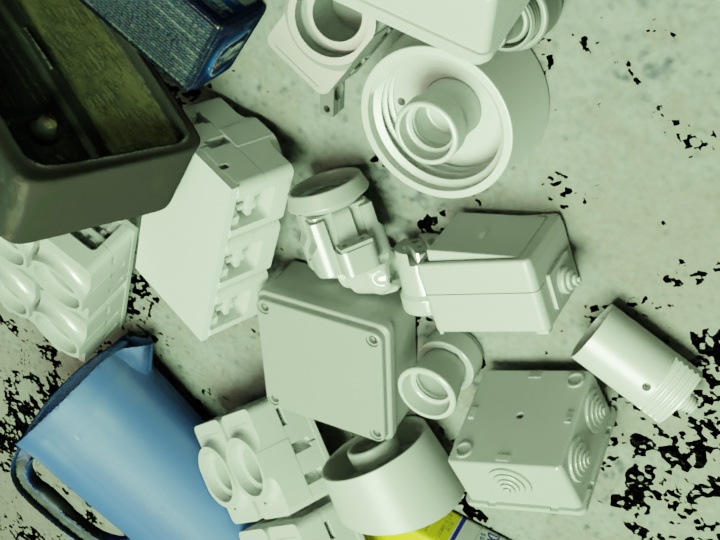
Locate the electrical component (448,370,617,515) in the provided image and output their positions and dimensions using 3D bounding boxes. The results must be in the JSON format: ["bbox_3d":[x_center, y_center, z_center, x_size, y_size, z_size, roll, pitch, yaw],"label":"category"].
[{"bbox_3d":[0.116,0.113,0.730,0.100,0.099,0.048,-4,132,35],"label":"electrical component"}]

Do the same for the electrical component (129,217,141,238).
[{"bbox_3d":[-0.187,-0.060,0.840,0.077,0.043,0.079,12,128,26],"label":"electrical component"}]

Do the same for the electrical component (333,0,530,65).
[{"bbox_3d":[0.044,-0.176,0.551,0.109,0.108,0.056,28,157,13],"label":"electrical component"}]

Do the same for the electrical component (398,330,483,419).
[{"bbox_3d":[0.059,0.072,0.767,0.045,0.055,0.045,18,130,22],"label":"electrical component"}]

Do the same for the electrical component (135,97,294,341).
[{"bbox_3d":[-0.106,-0.037,0.780,0.089,0.062,0.150,44,138,26],"label":"electrical component"}]

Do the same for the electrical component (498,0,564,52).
[{"bbox_3d":[0.083,-0.140,0.590,0.043,0.062,0.043,18,130,22],"label":"electrical component"}]

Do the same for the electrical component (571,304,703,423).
[{"bbox_3d":[0.181,0.063,0.688,0.081,0.043,0.043,37,135,4],"label":"electrical component"}]

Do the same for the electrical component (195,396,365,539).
[{"bbox_3d":[-0.063,0.200,0.884,0.105,0.060,0.186,-26,86,54],"label":"electrical component"}]

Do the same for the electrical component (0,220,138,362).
[{"bbox_3d":[-0.248,-0.003,0.875,0.105,0.060,0.186,37,151,4],"label":"electrical component"}]

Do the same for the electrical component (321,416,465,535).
[{"bbox_3d":[0.023,0.158,0.826,0.099,0.099,0.064,-17,105,40],"label":"electrical component"}]

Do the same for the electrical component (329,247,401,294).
[{"bbox_3d":[0.000,0.000,0.767,0.061,0.035,0.035,-1,121,36],"label":"electrical component"}]

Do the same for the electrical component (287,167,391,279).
[{"bbox_3d":[-0.016,-0.034,0.731,0.078,0.058,0.057,-137,26,-67],"label":"electrical component"}]

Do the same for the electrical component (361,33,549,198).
[{"bbox_3d":[0.052,-0.094,0.645,0.108,0.060,0.108,17,130,22],"label":"electrical component"}]

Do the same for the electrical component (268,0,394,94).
[{"bbox_3d":[-0.006,-0.153,0.631,0.050,0.055,0.089,44,123,-1],"label":"electrical component"}]

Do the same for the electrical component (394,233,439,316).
[{"bbox_3d":[0.045,0.003,0.737,0.040,0.040,0.046,1,118,33],"label":"electrical component"}]

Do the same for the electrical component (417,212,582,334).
[{"bbox_3d":[0.093,-0.001,0.686,0.096,0.061,0.061,-2,120,35],"label":"electrical component"}]

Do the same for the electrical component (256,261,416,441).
[{"bbox_3d":[-0.016,0.060,0.806,0.109,0.056,0.108,15,129,24],"label":"electrical component"}]
